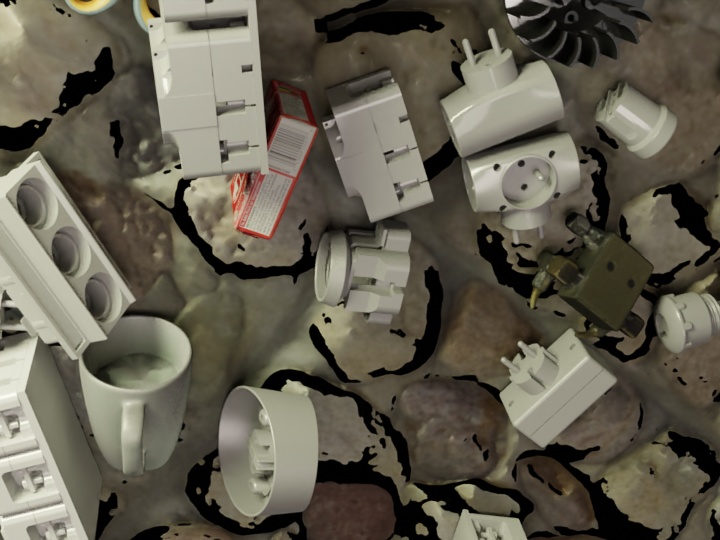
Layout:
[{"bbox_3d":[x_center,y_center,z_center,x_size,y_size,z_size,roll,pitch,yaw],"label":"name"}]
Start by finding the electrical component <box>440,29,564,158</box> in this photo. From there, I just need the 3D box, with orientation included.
[{"bbox_3d":[0.093,-0.127,0.745,0.077,0.043,0.079,-21,118,2],"label":"electrical component"}]

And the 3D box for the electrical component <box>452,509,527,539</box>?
[{"bbox_3d":[0.105,0.320,0.943,0.060,0.105,0.186,9,115,-13],"label":"electrical component"}]

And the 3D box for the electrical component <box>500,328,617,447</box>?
[{"bbox_3d":[0.146,0.084,0.861,0.076,0.047,0.083,38,106,-23],"label":"electrical component"}]

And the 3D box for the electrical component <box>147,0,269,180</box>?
[{"bbox_3d":[-0.098,-0.160,0.645,0.060,0.105,0.186,-8,121,-10],"label":"electrical component"}]

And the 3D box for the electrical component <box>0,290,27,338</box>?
[{"bbox_3d":[-0.276,0.031,0.768,0.077,0.047,0.065,4,116,-13],"label":"electrical component"}]

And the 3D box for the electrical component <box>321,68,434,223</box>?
[{"bbox_3d":[0.009,-0.085,0.750,0.056,0.050,0.089,-19,118,1],"label":"electrical component"}]

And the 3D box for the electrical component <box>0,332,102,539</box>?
[{"bbox_3d":[-0.248,0.133,0.801,0.062,0.089,0.150,-14,118,-2],"label":"electrical component"}]

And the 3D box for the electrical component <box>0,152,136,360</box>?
[{"bbox_3d":[-0.220,-0.008,0.744,0.063,0.078,0.121,-11,123,30],"label":"electrical component"}]

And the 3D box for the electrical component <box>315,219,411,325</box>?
[{"bbox_3d":[0.000,0.000,0.790,0.057,0.058,0.078,5,116,-15],"label":"electrical component"}]

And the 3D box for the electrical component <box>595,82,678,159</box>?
[{"bbox_3d":[0.198,-0.108,0.774,0.046,0.040,0.040,32,108,-17],"label":"electrical component"}]

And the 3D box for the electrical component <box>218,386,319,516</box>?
[{"bbox_3d":[-0.070,0.140,0.831,0.064,0.099,0.099,5,116,-18],"label":"electrical component"}]

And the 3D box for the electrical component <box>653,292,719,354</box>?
[{"bbox_3d":[0.270,0.038,0.858,0.062,0.048,0.048,-13,118,-8],"label":"electrical component"}]

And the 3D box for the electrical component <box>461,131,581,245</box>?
[{"bbox_3d":[0.119,-0.055,0.786,0.077,0.044,0.079,-13,118,-2],"label":"electrical component"}]
